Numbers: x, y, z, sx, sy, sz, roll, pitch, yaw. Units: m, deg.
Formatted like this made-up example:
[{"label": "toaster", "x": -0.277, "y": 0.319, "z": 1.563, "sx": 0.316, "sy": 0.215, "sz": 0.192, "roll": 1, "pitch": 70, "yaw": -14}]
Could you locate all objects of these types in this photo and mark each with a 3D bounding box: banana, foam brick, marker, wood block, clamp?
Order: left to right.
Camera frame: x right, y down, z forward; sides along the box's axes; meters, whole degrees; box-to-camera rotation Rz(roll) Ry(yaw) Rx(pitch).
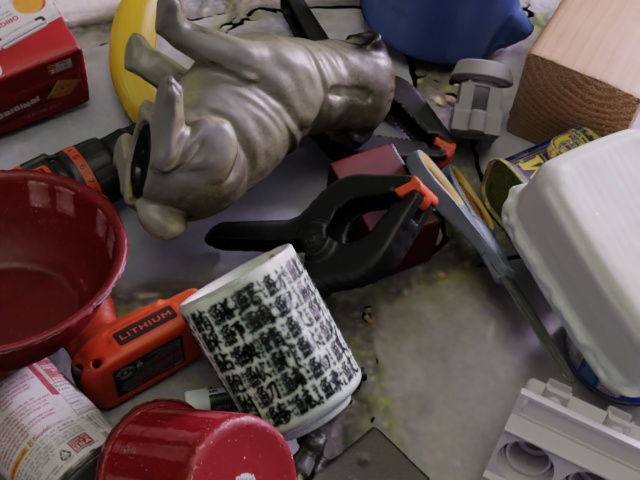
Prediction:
[{"label": "banana", "x": -0.136, "y": -0.163, "z": 0.864, "sx": 0.069, "sy": 0.037, "sz": 0.197, "roll": 8, "pitch": 56, "yaw": 3}, {"label": "marker", "x": -0.028, "y": 0.099, "z": 0.703, "sx": 0.121, "sy": 0.020, "sz": 0.020, "roll": -9, "pitch": 57, "yaw": -9}, {"label": "clamp", "x": -0.005, "y": 0.001, "z": 0.723, "sx": 0.171, "sy": 0.039, "sz": 0.120, "roll": -36, "pitch": 61, "yaw": 10}, {"label": "clamp", "x": 0.004, "y": -0.101, "z": 0.830, "sx": 0.210, "sy": 0.036, "sz": 0.164, "roll": 34, "pitch": 61, "yaw": 18}, {"label": "foam brick", "x": 0.044, "y": -0.020, "z": 0.768, "sx": 0.051, "sy": 0.053, "sz": 0.078, "roll": -20, "pitch": 58, "yaw": -16}, {"label": "wood block", "x": 0.237, "y": -0.166, "z": 0.854, "sx": 0.090, "sy": 0.091, "sz": 0.205, "roll": 26, "pitch": 59, "yaw": 14}]

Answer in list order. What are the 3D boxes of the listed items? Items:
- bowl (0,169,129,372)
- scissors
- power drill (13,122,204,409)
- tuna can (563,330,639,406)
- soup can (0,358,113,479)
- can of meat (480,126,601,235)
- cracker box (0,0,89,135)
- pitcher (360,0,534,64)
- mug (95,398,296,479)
[{"label": "bowl", "x": -0.194, "y": 0.027, "z": 0.644, "sx": 0.162, "sy": 0.055, "sz": 0.162, "roll": 1, "pitch": 42, "yaw": -1}, {"label": "scissors", "x": 0.109, "y": 0.006, "z": 0.724, "sx": 0.016, "sy": 0.096, "sz": 0.202, "roll": -42, "pitch": 37, "yaw": 19}, {"label": "power drill", "x": -0.144, "y": 0.009, "z": 0.736, "sx": 0.184, "sy": 0.057, "sz": 0.188, "roll": -31, "pitch": 60, "yaw": -19}, {"label": "tuna can", "x": 0.212, "y": 0.067, "z": 0.728, "sx": 0.086, "sy": 0.034, "sz": 0.086, "roll": 1, "pitch": 56, "yaw": -2}, {"label": "soup can", "x": -0.172, "y": 0.116, "z": 0.654, "sx": 0.102, "sy": 0.068, "sz": 0.068, "roll": 40, "pitch": 63, "yaw": 21}, {"label": "can of meat", "x": 0.182, "y": -0.028, "z": 0.778, "sx": 0.083, "sy": 0.057, "sz": 0.102, "roll": -24, "pitch": 61, "yaw": -21}, {"label": "cracker box", "x": -0.300, "y": -0.171, "z": 0.841, "sx": 0.164, "sy": 0.072, "sz": 0.214, "roll": -25, "pitch": 62, "yaw": -17}, {"label": "pitcher", "x": 0.105, "y": -0.270, "z": 0.825, "sx": 0.149, "sy": 0.243, "sz": 0.145, "roll": -8, "pitch": 53, "yaw": -16}, {"label": "mug", "x": -0.064, "y": 0.149, "z": 0.614, "sx": 0.082, "sy": 0.117, "sz": 0.093, "roll": -6, "pitch": 21, "yaw": 47}]
